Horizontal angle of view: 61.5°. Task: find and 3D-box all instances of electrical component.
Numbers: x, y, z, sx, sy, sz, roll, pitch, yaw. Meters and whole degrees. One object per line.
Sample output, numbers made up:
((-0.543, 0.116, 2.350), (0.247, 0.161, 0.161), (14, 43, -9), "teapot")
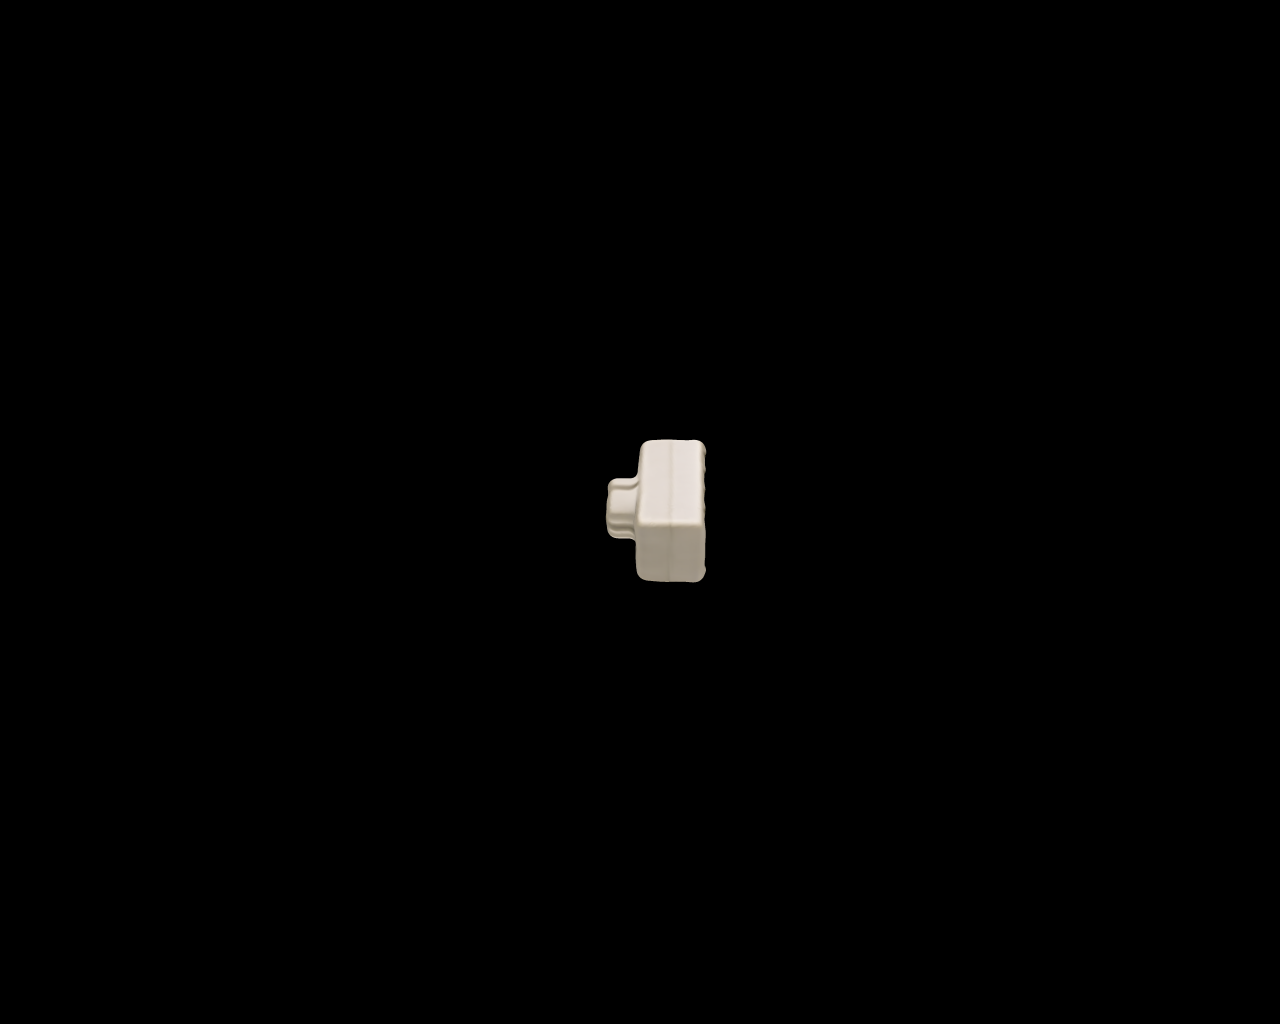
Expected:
((0.001, -0.003, 0.650), (0.076, 0.047, 0.083), (2, 40, 2), "electrical component")
